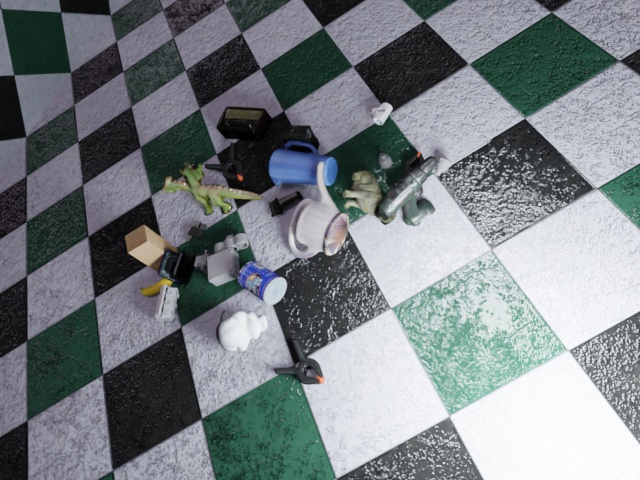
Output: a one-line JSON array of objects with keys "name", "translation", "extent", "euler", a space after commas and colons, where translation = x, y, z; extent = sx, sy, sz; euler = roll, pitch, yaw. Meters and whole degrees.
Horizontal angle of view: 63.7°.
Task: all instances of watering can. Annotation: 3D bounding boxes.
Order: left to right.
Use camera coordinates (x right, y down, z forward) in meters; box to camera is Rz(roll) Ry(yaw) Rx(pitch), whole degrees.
[{"name": "watering can", "translation": [0.005, -0.090, 1.789], "extent": [0.226, 0.103, 0.347], "euler": [23, 93, 34]}]

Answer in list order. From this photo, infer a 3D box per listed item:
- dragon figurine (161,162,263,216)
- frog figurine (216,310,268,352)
[{"name": "dragon figurine", "translation": [-0.446, -0.215, 2.033], "extent": [0.409, 0.238, 0.125], "euler": [-7, 55, 25]}, {"name": "frog figurine", "translation": [-0.256, 0.301, 1.700], "extent": [0.159, 0.123, 0.137], "euler": [0, 95, 16]}]
